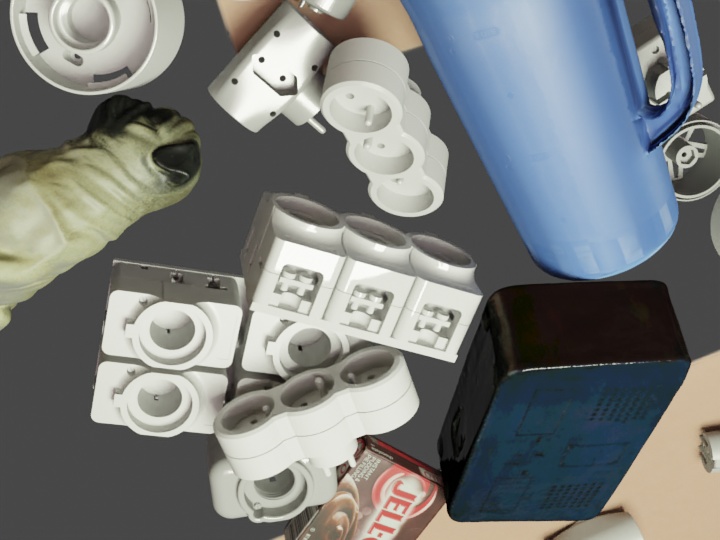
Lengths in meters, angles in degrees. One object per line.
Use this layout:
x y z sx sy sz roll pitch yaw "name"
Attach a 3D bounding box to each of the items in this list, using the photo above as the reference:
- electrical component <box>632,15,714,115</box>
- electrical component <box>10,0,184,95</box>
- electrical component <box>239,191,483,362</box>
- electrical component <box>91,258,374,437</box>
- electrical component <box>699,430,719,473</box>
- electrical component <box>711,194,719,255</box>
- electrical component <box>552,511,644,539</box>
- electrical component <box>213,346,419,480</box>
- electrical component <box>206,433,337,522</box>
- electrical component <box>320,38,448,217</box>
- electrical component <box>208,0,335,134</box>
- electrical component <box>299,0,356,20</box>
0.212 -0.130 0.737 0.047 0.076 0.065 -33 116 5 "electrical component"
-0.164 -0.157 0.670 0.099 0.064 0.099 0 107 1 "electrical component"
0.000 0.000 0.747 0.150 0.089 0.061 16 110 -18 "electrical component"
-0.092 0.064 0.775 0.186 0.060 0.105 8 113 -15 "electrical component"
0.315 0.152 0.909 0.046 0.040 0.040 -6 116 -1 "electrical component"
0.318 -0.036 0.810 0.108 0.060 0.108 -4 115 -9 "electrical component"
0.210 0.257 0.933 0.077 0.044 0.079 -22 117 -1 "electrical component"
-0.024 0.112 0.746 0.138 0.052 0.073 -21 117 -1 "electrical component"
-0.067 0.152 0.821 0.095 0.059 0.053 -7 116 -8 "electrical component"
0.021 -0.104 0.716 0.052 0.073 0.138 -5 145 22 "electrical component"
-0.045 -0.122 0.708 0.079 0.043 0.077 39 102 -25 "electrical component"
-0.012 -0.196 0.682 0.040 0.040 0.078 25 107 -21 "electrical component"
